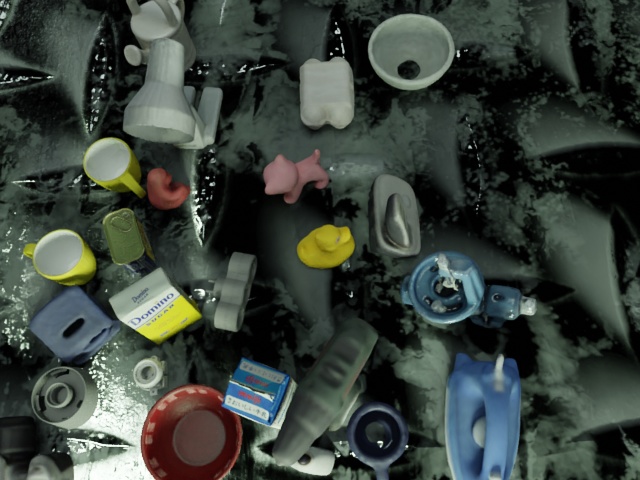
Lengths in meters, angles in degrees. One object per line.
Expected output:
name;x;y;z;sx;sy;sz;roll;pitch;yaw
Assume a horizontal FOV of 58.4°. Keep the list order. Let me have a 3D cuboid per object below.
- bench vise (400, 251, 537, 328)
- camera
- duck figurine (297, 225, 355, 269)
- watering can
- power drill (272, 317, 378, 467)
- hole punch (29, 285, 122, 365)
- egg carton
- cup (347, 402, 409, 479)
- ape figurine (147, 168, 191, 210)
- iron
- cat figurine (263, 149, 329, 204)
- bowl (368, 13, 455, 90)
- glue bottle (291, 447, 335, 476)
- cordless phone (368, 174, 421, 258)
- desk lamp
bench vise;0.236;0.065;0.898;0.207;0.220;0.121;-5;70;2
camera;-0.474;0.347;0.897;0.143;0.101;0.137;-7;70;0
duck figurine;0.009;0.004;1.004;0.104;0.086;0.077;-15;70;-2
watering can;-0.316;-0.411;1.115;0.101;0.194;0.173;1;70;4
power drill;0.011;0.230;0.856;0.075;0.208;0.230;27;74;13
hole punch;-0.413;0.145;0.973;0.101;0.091;0.109;42;77;16
egg carton;0.014;-0.287;1.118;0.107;0.069;0.150;-4;70;2
cup;0.089;0.313;0.882;0.091;0.095;0.118;-7;70;1
ape figurine;-0.288;-0.101;1.055;0.076;0.092;0.077;-39;73;-11
iron;0.253;0.296;0.855;0.118;0.141;0.258;4;70;5
cat figurine;-0.050;-0.122;1.036;0.128;0.118;0.067;-31;71;-8
bowl;0.177;-0.358;1.133;0.167;0.075;0.167;-1;70;3
glue bottle;-0.020;0.323;0.843;0.078;0.173;0.037;11;71;7
cordless phone;0.129;-0.057;0.967;0.094;0.185;0.147;-6;70;1
desk lamp;-0.265;-0.247;1.042;0.118;0.213;0.203;4;70;5
